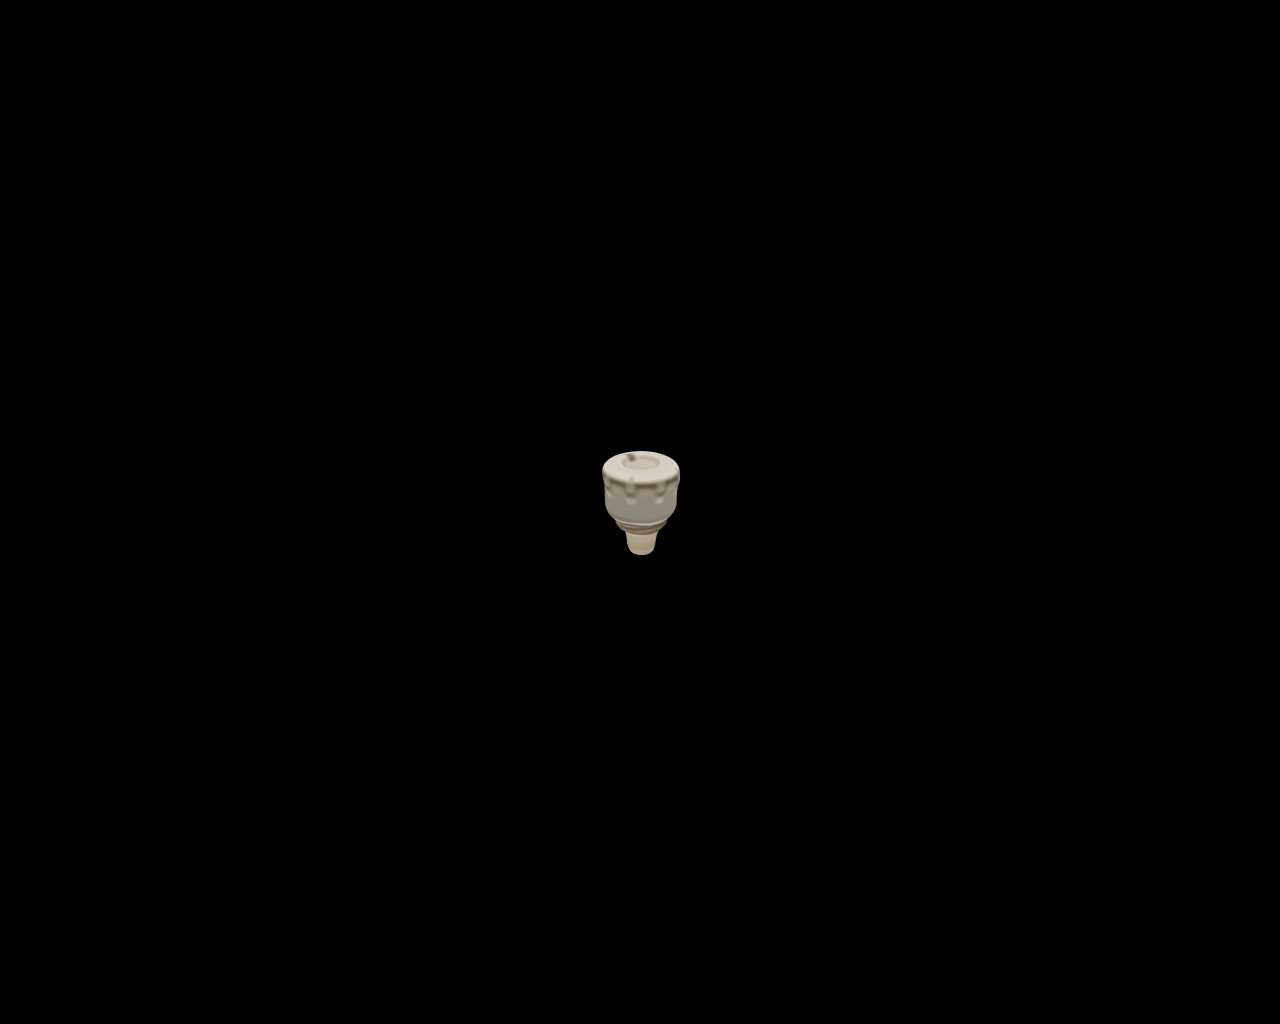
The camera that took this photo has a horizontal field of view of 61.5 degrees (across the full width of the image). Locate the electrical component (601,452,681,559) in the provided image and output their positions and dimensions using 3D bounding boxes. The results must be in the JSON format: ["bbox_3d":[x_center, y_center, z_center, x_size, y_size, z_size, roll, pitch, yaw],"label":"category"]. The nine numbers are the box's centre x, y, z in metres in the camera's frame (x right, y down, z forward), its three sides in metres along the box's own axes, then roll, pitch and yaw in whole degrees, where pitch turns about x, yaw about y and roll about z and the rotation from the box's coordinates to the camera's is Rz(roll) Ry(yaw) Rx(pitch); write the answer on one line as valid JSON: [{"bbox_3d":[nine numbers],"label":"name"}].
[{"bbox_3d":[0.001,-0.003,0.650,0.048,0.062,0.048,0,25,0],"label":"electrical component"}]
